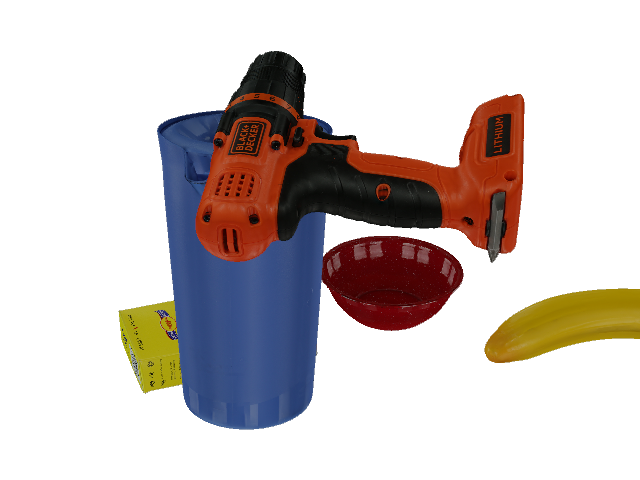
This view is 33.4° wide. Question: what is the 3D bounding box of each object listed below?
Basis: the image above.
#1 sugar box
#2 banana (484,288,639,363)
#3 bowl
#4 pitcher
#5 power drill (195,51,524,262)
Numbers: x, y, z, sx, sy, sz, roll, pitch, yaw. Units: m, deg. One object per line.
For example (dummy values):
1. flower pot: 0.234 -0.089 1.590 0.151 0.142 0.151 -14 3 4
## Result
1. sugar box: -0.100 0.090 1.043 0.176 0.048 0.093 -13 33 -17
2. banana: 0.215 0.063 0.782 0.197 0.037 0.069 2 34 -4
3. bowl: 0.078 0.054 1.200 0.162 0.055 0.162 0 28 0
4. pitcher: -0.054 0.018 0.859 0.149 0.243 0.145 -8 22 -24
5. power drill: 0.028 -0.055 0.649 0.188 0.057 0.184 2 43 8
